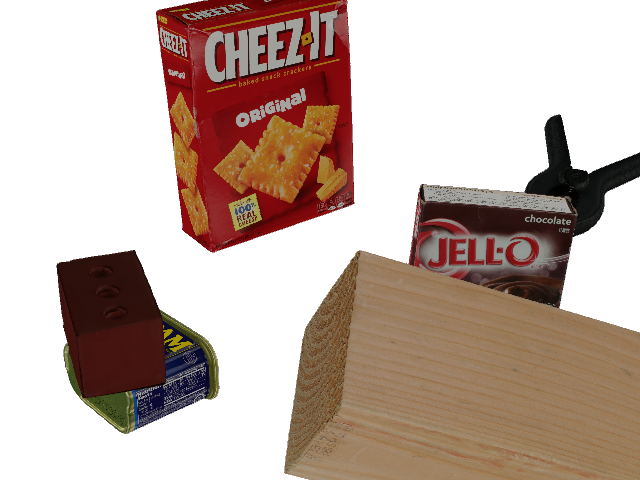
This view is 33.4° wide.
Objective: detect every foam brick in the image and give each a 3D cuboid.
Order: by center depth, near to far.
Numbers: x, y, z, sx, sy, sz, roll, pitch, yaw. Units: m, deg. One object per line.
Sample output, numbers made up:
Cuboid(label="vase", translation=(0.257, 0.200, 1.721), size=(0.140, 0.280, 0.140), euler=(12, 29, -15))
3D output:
Cuboid(label="foam brick", translation=(-0.131, 0.051, 0.663), size=(0.053, 0.051, 0.078), euler=(-9, 35, -19))

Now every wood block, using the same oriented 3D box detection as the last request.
Cuboid(label="wood block", translation=(0.096, 0.090, 0.552), size=(0.206, 0.090, 0.090), euler=(16, -36, -12))

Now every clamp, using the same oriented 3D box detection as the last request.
Cuboid(label="clamp", translation=(0.251, -0.063, 1.087), size=(0.120, 0.039, 0.171), euler=(29, 55, 31))

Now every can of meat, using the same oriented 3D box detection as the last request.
Cuboid(label="can of meat", translation=(-0.146, 0.103, 0.859), size=(0.083, 0.057, 0.102), euler=(-21, 32, -37))

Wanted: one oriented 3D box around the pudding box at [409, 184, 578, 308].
Cuboid(label="pudding box", translation=(0.123, 0.009, 0.779), size=(0.113, 0.090, 0.039), euler=(3, 28, -1))

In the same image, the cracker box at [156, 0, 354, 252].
Cuboid(label="cracker box", translation=(-0.052, -0.114, 0.978), size=(0.163, 0.214, 0.072), euler=(-19, 31, -28))
